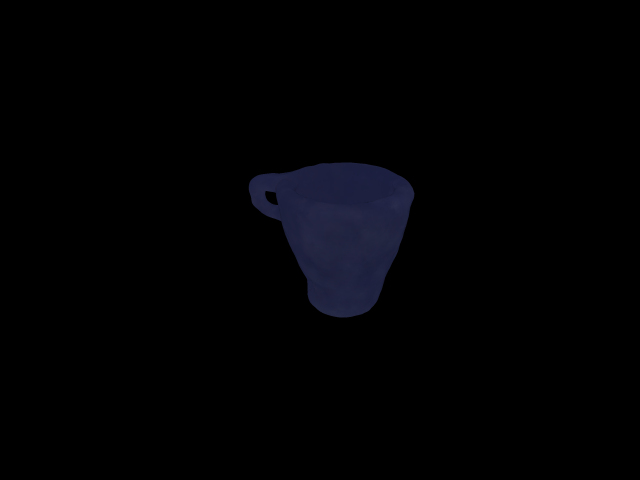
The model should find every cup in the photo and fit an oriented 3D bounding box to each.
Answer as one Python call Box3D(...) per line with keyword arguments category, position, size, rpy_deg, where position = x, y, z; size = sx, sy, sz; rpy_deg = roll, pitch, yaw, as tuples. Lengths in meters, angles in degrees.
Box3D(category="cup", position=(0.004, 0.001, 0.400), size=(0.117, 0.095, 0.092), rpy_deg=(10, 28, 21))
